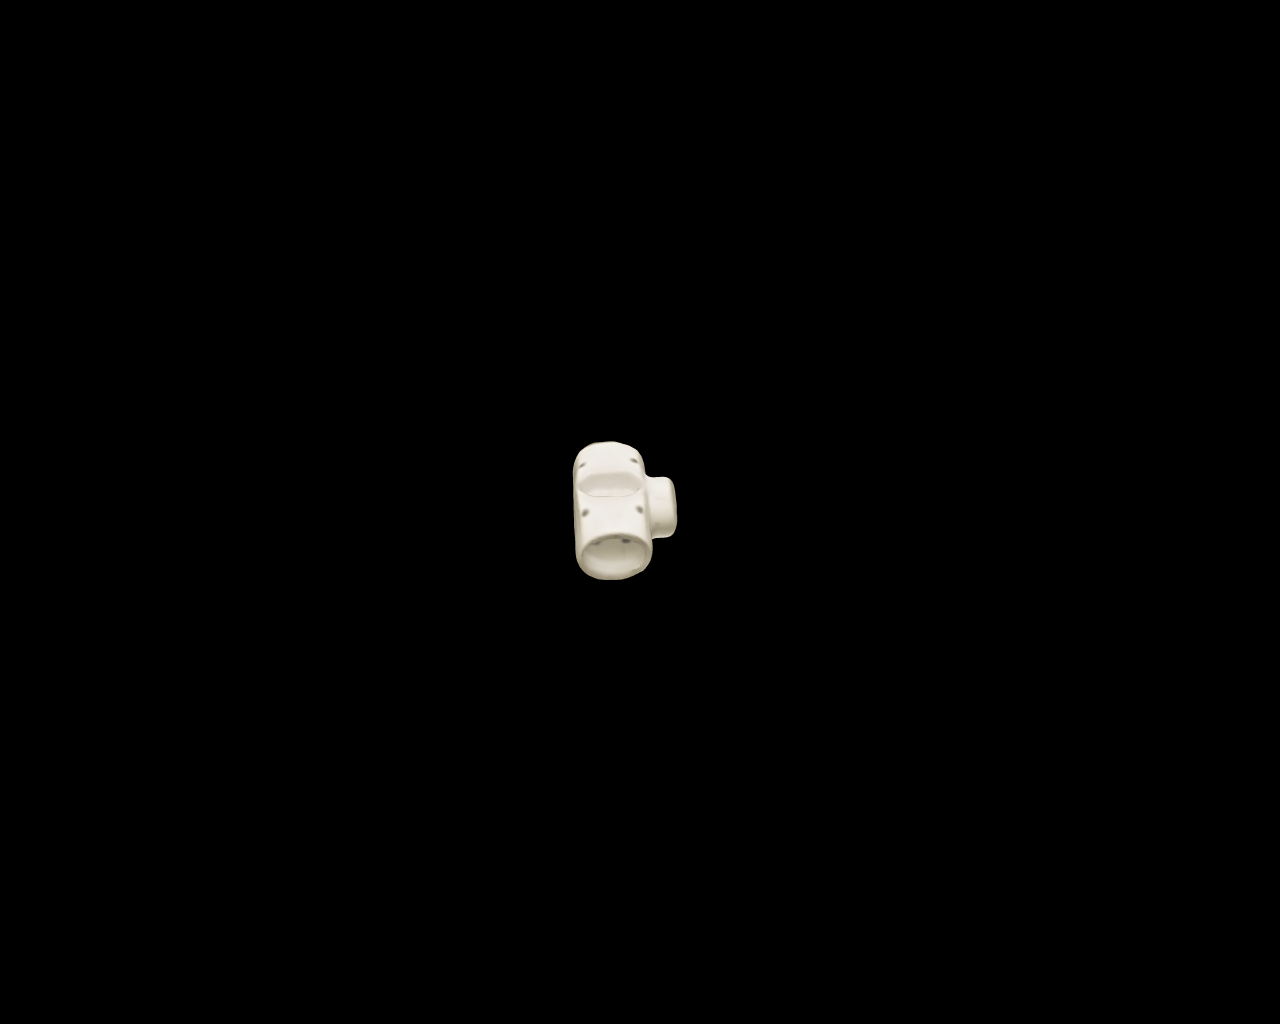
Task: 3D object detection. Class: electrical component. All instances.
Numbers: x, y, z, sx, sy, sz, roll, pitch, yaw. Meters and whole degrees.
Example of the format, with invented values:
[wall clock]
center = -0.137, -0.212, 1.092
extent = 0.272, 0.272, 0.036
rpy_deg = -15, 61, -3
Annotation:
[electrical component]
center = 0.001, -0.003, 0.650
extent = 0.079, 0.077, 0.043
rpy_deg = -2, -43, -2
